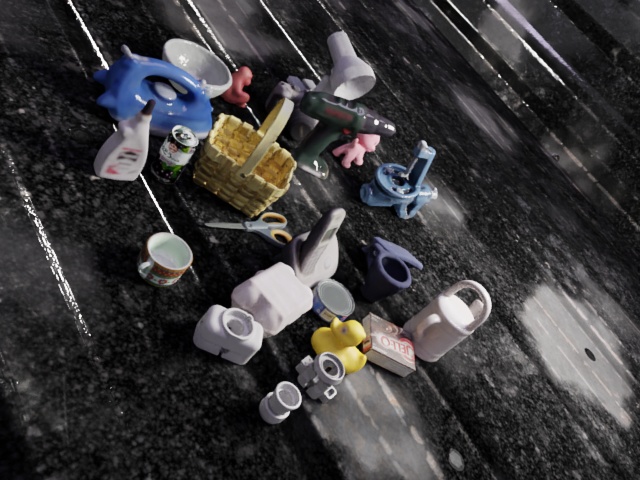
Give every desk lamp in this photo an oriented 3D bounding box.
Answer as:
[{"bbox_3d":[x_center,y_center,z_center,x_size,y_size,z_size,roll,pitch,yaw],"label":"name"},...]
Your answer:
[{"bbox_3d":[0.033,-0.448,1.576,0.118,0.213,0.203,-5,55,-47],"label":"desk lamp"}]

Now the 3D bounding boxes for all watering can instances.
[{"bbox_3d":[0.269,0.154,1.165,0.101,0.193,0.173,47,34,8],"label":"watering can"}]

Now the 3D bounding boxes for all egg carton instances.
[{"bbox_3d":[-0.081,0.102,0.987,0.107,0.069,0.151,47,34,8],"label":"egg carton"}]

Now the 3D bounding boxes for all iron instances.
[{"bbox_3d":[-0.303,-0.291,1.136,0.259,0.141,0.118,9,46,-38],"label":"iron"}]

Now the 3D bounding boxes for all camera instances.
[{"bbox_3d":[-0.056,-0.325,1.453,0.143,0.100,0.136,25,37,-23],"label":"camera"}]

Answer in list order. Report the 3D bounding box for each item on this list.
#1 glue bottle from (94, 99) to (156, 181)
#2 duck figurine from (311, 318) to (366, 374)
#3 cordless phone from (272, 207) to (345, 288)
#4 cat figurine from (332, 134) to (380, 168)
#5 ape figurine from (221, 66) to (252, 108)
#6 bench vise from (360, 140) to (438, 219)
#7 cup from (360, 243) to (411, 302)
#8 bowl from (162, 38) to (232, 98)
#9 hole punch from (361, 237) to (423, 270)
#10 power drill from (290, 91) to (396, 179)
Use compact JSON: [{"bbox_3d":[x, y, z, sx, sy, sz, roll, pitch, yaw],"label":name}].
[{"bbox_3d":[-0.316,-0.171,0.962,0.078,0.173,0.037,-1,52,-45],"label":"glue bottle"},{"bbox_3d":[0.047,0.181,1.013,0.104,0.086,0.078,41,34,-2],"label":"duck figurine"},{"bbox_3d":[0.010,0.004,1.082,0.094,0.184,0.148,49,35,11],"label":"cordless phone"},{"bbox_3d":[0.111,-0.260,1.531,0.067,0.117,0.128,49,35,11],"label":"cat figurine"},{"bbox_3d":[-0.195,-0.376,1.379,0.076,0.092,0.077,18,41,-31],"label":"ape figurine"},{"bbox_3d":[0.229,-0.161,1.449,0.208,0.219,0.121,-6,56,-47],"label":"bench vise"},{"bbox_3d":[0.121,0.075,1.194,0.092,0.094,0.117,-3,54,-46],"label":"cup"},{"bbox_3d":[-0.289,-0.374,1.300,0.168,0.074,0.167,26,37,-22],"label":"bowl"},{"bbox_3d":[0.161,0.037,1.278,0.109,0.091,0.101,23,38,-26],"label":"hole punch"},{"bbox_3d":[0.034,-0.248,1.362,0.230,0.208,0.075,25,38,-24],"label":"power drill"}]
